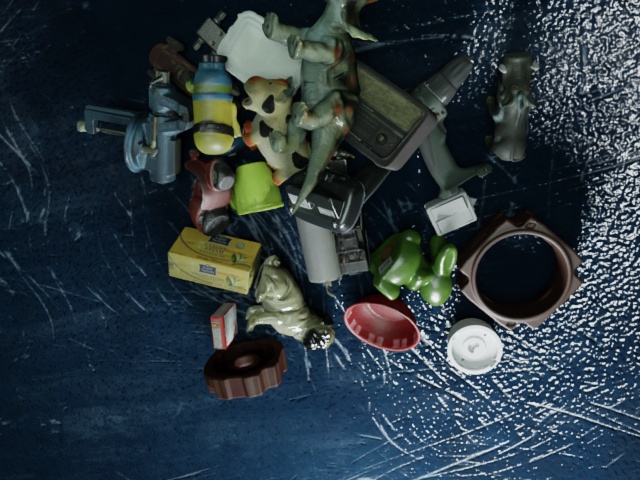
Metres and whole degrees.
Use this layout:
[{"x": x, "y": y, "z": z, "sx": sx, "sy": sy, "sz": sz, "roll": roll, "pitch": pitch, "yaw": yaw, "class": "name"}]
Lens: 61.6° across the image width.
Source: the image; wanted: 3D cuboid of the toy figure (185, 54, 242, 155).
[{"x": -0.200, "y": -0.247, "z": 0.984, "sx": 0.082, "sy": 0.089, "sz": 0.180, "roll": 8, "pitch": 107, "yaw": 20, "class": "toy figure"}]

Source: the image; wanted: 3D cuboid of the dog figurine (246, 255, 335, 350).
[{"x": -0.047, "y": 0.133, "z": 1.127, "sx": 0.190, "sy": 0.121, "sz": 0.172, "roll": 14, "pitch": 110, "yaw": -11, "class": "dog figurine"}]

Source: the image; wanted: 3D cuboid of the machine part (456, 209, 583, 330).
[{"x": 0.384, "y": 0.059, "z": 1.049, "sx": 0.201, "sy": 0.087, "sz": 0.201, "roll": 39, "pitch": 105, "yaw": -5, "class": "machine part"}]

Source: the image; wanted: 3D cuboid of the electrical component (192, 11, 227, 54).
[{"x": -0.202, "y": -0.392, "z": 1.037, "sx": 0.063, "sy": 0.021, "sz": 0.094, "roll": 43, "pitch": 104, "yaw": -5, "class": "electrical component"}]

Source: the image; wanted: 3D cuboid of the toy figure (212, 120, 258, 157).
[{"x": -0.153, "y": -0.204, "z": 1.062, "sx": 0.155, "sy": 0.064, "sz": 0.058, "roll": -9, "pitch": 65, "yaw": 5, "class": "toy figure"}]

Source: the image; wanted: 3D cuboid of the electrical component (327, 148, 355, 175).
[{"x": 0.031, "y": -0.138, "z": 1.062, "sx": 0.078, "sy": 0.045, "sz": 0.102, "roll": 5, "pitch": 105, "yaw": 4, "class": "electrical component"}]

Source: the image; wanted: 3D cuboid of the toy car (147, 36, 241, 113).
[{"x": -0.247, "y": -0.308, "z": 1.050, "sx": 0.202, "sy": 0.053, "sz": 0.089, "roll": 39, "pitch": 103, "yaw": -3, "class": "toy car"}]

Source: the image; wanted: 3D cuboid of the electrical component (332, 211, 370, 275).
[{"x": 0.062, "y": 0.001, "z": 1.050, "sx": 0.058, "sy": 0.115, "sz": 0.134, "roll": -7, "pitch": 124, "yaw": 11, "class": "electrical component"}]

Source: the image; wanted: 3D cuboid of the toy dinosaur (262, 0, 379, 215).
[{"x": 0.013, "y": -0.255, "z": 0.895, "sx": 0.192, "sy": 0.131, "sz": 0.404, "roll": -13, "pitch": 116, "yaw": -33, "class": "toy dinosaur"}]

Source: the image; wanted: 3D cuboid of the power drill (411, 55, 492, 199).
[{"x": 0.234, "y": -0.196, "z": 1.005, "sx": 0.232, "sy": 0.086, "sz": 0.207, "roll": -35, "pitch": 102, "yaw": 16, "class": "power drill"}]

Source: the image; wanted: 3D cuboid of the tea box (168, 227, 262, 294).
[{"x": -0.215, "y": 0.040, "z": 1.106, "sx": 0.170, "sy": 0.098, "sz": 0.068, "roll": 11, "pitch": 128, "yaw": 3, "class": "tea box"}]

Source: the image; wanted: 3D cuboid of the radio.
[{"x": 0.084, "y": -0.234, "z": 0.975, "sx": 0.230, "sy": 0.073, "sz": 0.131, "roll": 41, "pitch": 107, "yaw": 21, "class": "radio"}]

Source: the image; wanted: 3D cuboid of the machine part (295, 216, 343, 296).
[{"x": -0.002, "y": -0.003, "z": 1.086, "sx": 0.079, "sy": 0.079, "sz": 0.243, "roll": -10, "pitch": 104, "yaw": 10, "class": "machine part"}]

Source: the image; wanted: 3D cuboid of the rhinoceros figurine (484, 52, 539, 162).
[{"x": 0.342, "y": -0.237, "z": 0.964, "sx": 0.073, "sy": 0.112, "sz": 0.190, "roll": 2, "pitch": 113, "yaw": 9, "class": "rhinoceros figurine"}]

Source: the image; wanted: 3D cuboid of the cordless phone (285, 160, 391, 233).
[{"x": 0.037, "y": -0.108, "z": 1.000, "sx": 0.147, "sy": 0.184, "sz": 0.088, "roll": 21, "pitch": 143, "yaw": 34, "class": "cordless phone"}]

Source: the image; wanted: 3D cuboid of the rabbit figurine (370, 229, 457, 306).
[{"x": 0.201, "y": 0.057, "z": 1.075, "sx": 0.170, "sy": 0.121, "sz": 0.159, "roll": 33, "pitch": 101, "yaw": -21, "class": "rabbit figurine"}]

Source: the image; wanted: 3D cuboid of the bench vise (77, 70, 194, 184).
[{"x": -0.357, "y": -0.225, "z": 1.039, "sx": 0.241, "sy": 0.129, "sz": 0.223, "roll": 11, "pitch": 126, "yaw": 7, "class": "bench vise"}]

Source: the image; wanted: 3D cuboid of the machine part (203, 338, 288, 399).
[{"x": -0.155, "y": 0.269, "z": 1.131, "sx": 0.179, "sy": 0.179, "sz": 0.056, "roll": -7, "pitch": 106, "yaw": 9, "class": "machine part"}]

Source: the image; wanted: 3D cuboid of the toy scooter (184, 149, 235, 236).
[{"x": -0.229, "y": -0.104, "z": 1.076, "sx": 0.135, "sy": 0.075, "sz": 0.183, "roll": 46, "pitch": 136, "yaw": 28, "class": "toy scooter"}]

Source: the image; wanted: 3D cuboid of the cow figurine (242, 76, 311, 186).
[{"x": -0.076, "y": -0.210, "z": 0.983, "sx": 0.127, "sy": 0.086, "sz": 0.194, "roll": -27, "pitch": 121, "yaw": 11, "class": "cow figurine"}]
